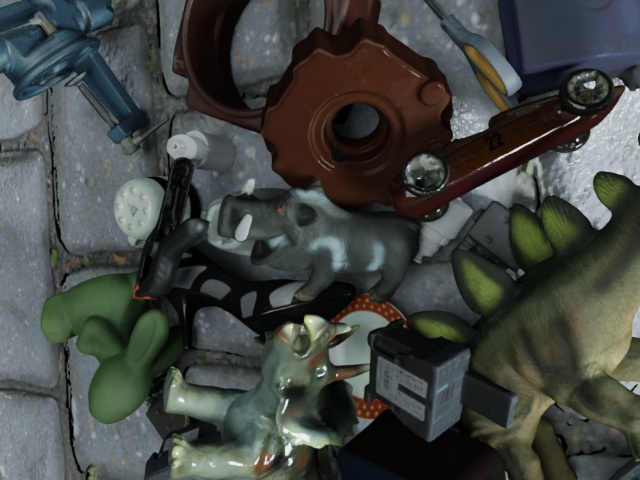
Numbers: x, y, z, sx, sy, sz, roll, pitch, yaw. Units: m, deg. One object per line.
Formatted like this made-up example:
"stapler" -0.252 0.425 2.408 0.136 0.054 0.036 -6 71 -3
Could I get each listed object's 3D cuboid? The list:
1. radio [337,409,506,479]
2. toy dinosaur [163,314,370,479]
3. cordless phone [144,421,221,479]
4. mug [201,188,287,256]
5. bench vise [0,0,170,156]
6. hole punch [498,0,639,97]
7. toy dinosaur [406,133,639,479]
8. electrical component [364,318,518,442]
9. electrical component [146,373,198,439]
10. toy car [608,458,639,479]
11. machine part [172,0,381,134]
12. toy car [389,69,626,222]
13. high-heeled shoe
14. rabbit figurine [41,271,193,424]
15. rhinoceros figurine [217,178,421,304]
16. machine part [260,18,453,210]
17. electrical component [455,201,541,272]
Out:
"radio" 0.097 0.274 0.476 0.131 0.073 0.229 8 114 47
"toy dinosaur" -0.058 0.244 0.518 0.131 0.192 0.404 -147 62 -68
"cordless phone" -0.102 0.299 0.616 0.147 0.089 0.184 -21 98 -1
"mug" -0.083 -0.022 0.587 0.110 0.107 0.080 15 98 24
"bench vise" -0.297 -0.219 0.673 0.129 0.224 0.240 -26 111 30
"hole punch" 0.209 -0.190 0.443 0.116 0.092 0.142 -10 84 24
"toy dinosaur" 0.186 0.077 0.433 0.199 0.105 0.471 41 121 22
"electrical component" 0.094 0.121 0.441 0.119 0.048 0.074 26 121 42
"electrical component" -0.192 0.217 0.687 0.078 0.045 0.102 -43 74 20
"toy car" 0.286 0.235 0.389 0.161 0.103 0.109 36 109 -9
"machine part" -0.052 -0.216 0.576 0.201 0.087 0.201 22 100 25
"toy car" 0.150 -0.078 0.451 0.202 0.089 0.053 -28 69 7
"high-heeled shoe" -0.078 0.041 0.615 0.249 0.086 0.145 -17 59 19
"rabbit figurine" -0.241 0.135 0.669 0.159 0.121 0.170 -22 63 7
"rhinoceros figurine" -0.001 -0.002 0.506 0.190 0.073 0.112 9 136 -6
"machine part" 0.033 -0.106 0.497 0.179 0.056 0.179 1 130 1
"electrical component" 0.172 -0.006 0.504 0.063 0.021 0.094 44 112 19
